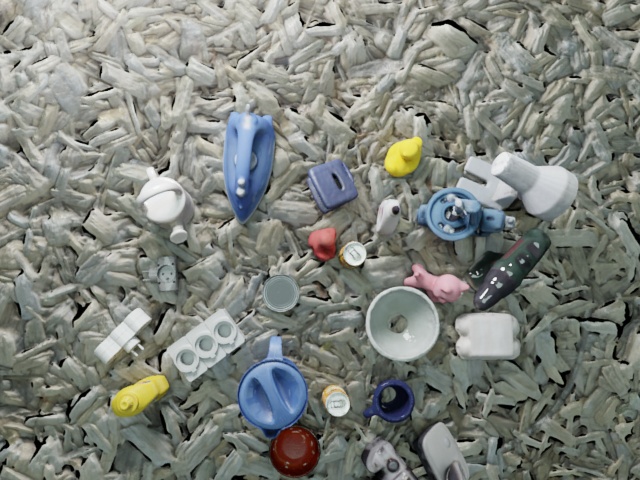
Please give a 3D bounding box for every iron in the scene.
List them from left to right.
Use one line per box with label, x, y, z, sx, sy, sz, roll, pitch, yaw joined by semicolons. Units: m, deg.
iron;-0.166;-0.171;1.284;0.118;0.141;0.258;4;84;-3

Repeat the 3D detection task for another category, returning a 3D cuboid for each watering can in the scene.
watering can;-0.332;-0.078;1.238;0.173;0.194;0.101;43;83;2

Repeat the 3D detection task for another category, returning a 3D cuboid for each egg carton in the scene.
egg carton;0.383;0.220;1.310;0.150;0.069;0.107;-1;84;-3

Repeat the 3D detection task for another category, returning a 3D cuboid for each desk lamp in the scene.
desk lamp;0.434;-0.123;1.277;0.203;0.213;0.118;24;83;0

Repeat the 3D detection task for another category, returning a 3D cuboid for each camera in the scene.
camera;0.136;0.531;1.247;0.137;0.100;0.143;-39;87;-6

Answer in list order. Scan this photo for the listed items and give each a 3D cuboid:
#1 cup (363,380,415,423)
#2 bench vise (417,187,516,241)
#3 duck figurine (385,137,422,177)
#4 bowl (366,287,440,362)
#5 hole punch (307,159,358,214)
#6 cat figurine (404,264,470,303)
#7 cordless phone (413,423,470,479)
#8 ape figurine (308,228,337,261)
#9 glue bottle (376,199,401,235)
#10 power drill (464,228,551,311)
cup;0.145;0.357;1.269;0.118;0.095;0.092;-26;86;-5
bench vise;0.333;-0.066;1.262;0.207;0.219;0.121;-10;84;-4
duck figurine;0.200;-0.199;1.336;0.077;0.086;0.104;43;83;2
bowl;0.181;0.189;1.299;0.167;0.074;0.167;0;84;-3
hole punch;0.030;-0.129;1.316;0.101;0.091;0.109;-27;86;-6
cat figurine;0.264;0.101;1.291;0.128;0.117;0.067;25;83;0
cordless phone;0.275;0.480;1.218;0.094;0.185;0.147;-30;86;-6
ape figurine;0.012;0.005;1.300;0.076;0.092;0.078;35;83;1
glue bottle;0.157;-0.058;1.274;0.037;0.173;0.078;5;83;-2
power drill;0.395;0.071;1.257;0.230;0.208;0.075;-44;87;-7
